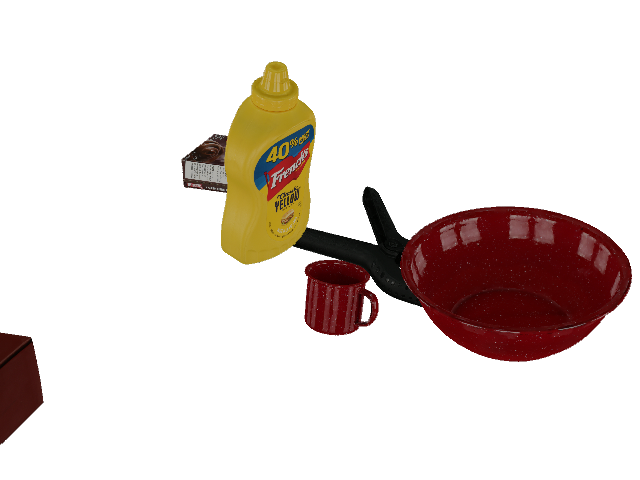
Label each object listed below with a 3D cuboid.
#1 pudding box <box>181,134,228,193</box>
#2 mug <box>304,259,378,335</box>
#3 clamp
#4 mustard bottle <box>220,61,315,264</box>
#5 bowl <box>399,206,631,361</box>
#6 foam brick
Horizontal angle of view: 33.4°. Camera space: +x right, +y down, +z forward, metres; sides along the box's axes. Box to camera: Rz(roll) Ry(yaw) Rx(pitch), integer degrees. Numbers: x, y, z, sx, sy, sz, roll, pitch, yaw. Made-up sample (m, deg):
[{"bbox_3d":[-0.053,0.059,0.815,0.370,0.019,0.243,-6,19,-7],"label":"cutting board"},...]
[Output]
[{"bbox_3d":[-0.103,-0.091,1.269,0.090,0.039,0.113,8,25,13],"label":"pudding box"},{"bbox_3d":[0.031,0.085,1.512,0.117,0.081,0.093,17,24,28],"label":"mug"},{"bbox_3d":[0.069,0.019,1.246,0.164,0.036,0.210,-21,51,-38],"label":"clamp"},{"bbox_3d":[-0.045,-0.075,0.964,0.058,0.192,0.096,33,47,29],"label":"mustard bottle"},{"bbox_3d":[0.138,0.038,0.768,0.162,0.055,0.162,-2,32,1],"label":"bowl"},{"bbox_3d":[-0.225,0.100,0.688,0.053,0.051,0.078,6,29,22],"label":"foam brick"}]
